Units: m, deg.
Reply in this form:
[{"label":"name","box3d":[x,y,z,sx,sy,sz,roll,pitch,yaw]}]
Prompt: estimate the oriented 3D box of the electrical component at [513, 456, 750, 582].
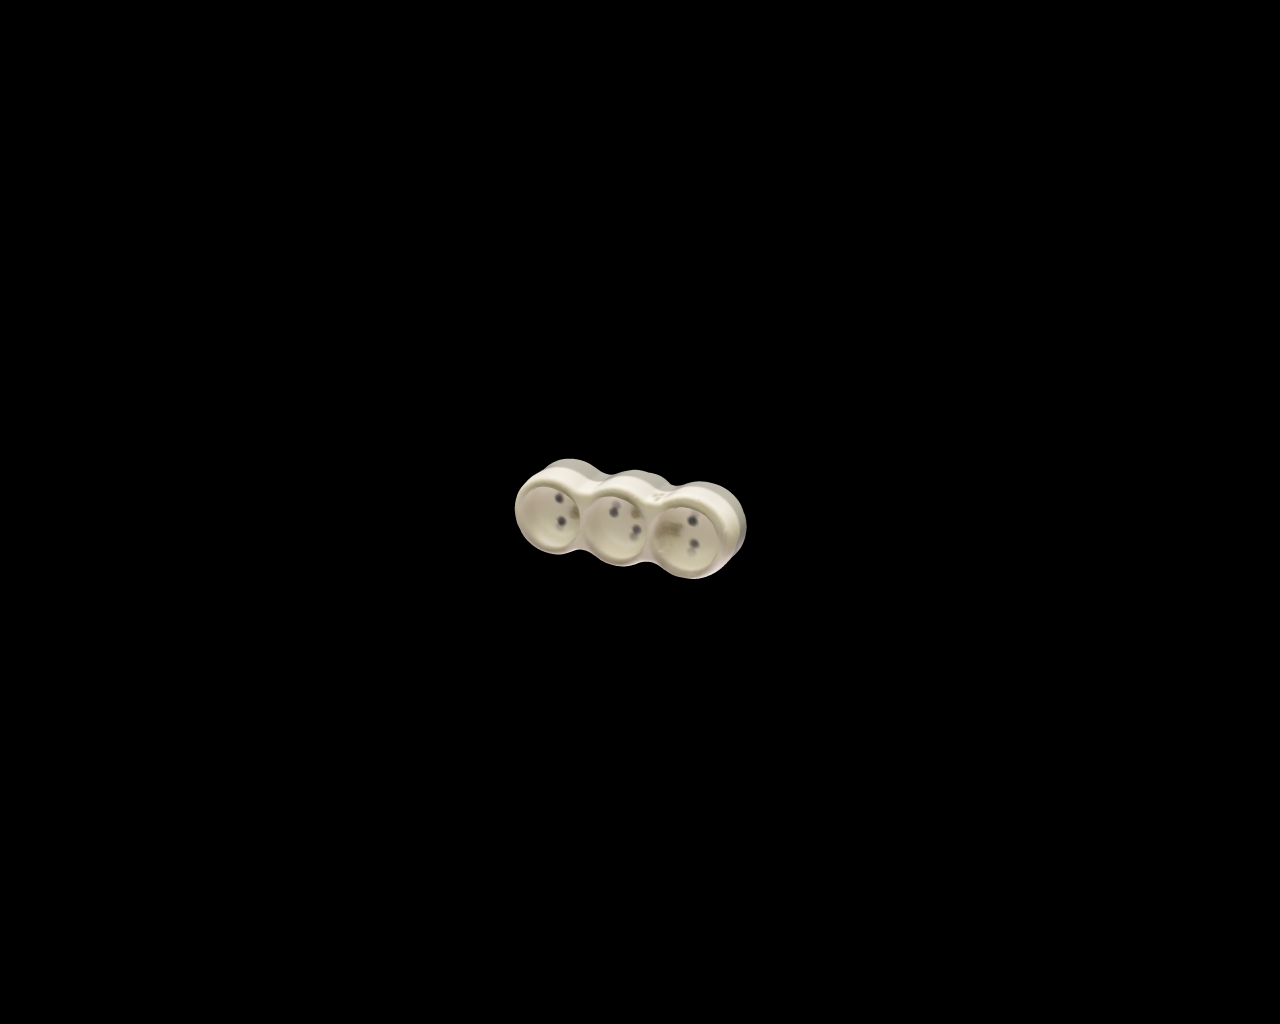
[{"label":"electrical component","box3d":[0.001,-0.003,0.650,0.138,0.052,0.074,10,24,22]}]
